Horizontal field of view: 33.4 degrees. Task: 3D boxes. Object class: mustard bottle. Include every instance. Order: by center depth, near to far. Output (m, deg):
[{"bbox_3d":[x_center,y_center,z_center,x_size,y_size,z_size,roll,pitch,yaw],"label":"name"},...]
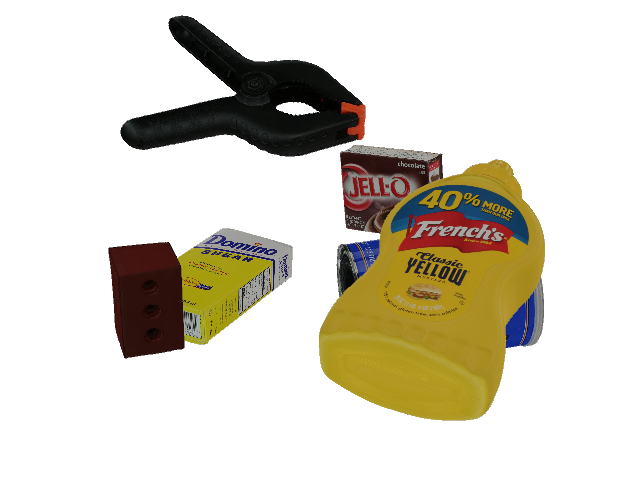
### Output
[{"bbox_3d":[0.077,0.014,0.617,0.096,0.058,0.191,12,43,20],"label":"mustard bottle"}]

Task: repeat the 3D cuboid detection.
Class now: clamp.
[{"bbox_3d":[-0.051,-0.111,0.775,0.171,0.120,0.039,6,-26,0],"label":"clamp"}]

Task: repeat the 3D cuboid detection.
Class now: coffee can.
[{"bbox_3d":[0.091,0.043,0.841,0.140,0.103,0.103,-8,1,-7],"label":"coffee can"}]

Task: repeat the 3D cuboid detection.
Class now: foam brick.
[{"bbox_3d":[-0.143,0.048,0.879,0.053,0.078,0.051,-8,26,-16],"label":"foam brick"}]

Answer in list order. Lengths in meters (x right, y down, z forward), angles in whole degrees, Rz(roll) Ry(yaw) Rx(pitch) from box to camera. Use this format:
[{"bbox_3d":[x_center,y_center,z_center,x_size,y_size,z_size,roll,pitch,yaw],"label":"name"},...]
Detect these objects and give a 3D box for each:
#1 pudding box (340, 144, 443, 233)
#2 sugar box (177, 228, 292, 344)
[{"bbox_3d":[0.079,-0.054,1.163,0.114,0.090,0.039,8,25,31],"label":"pudding box"},{"bbox_3d":[-0.111,0.043,1.119,0.093,0.048,0.176,15,31,24],"label":"sugar box"}]
